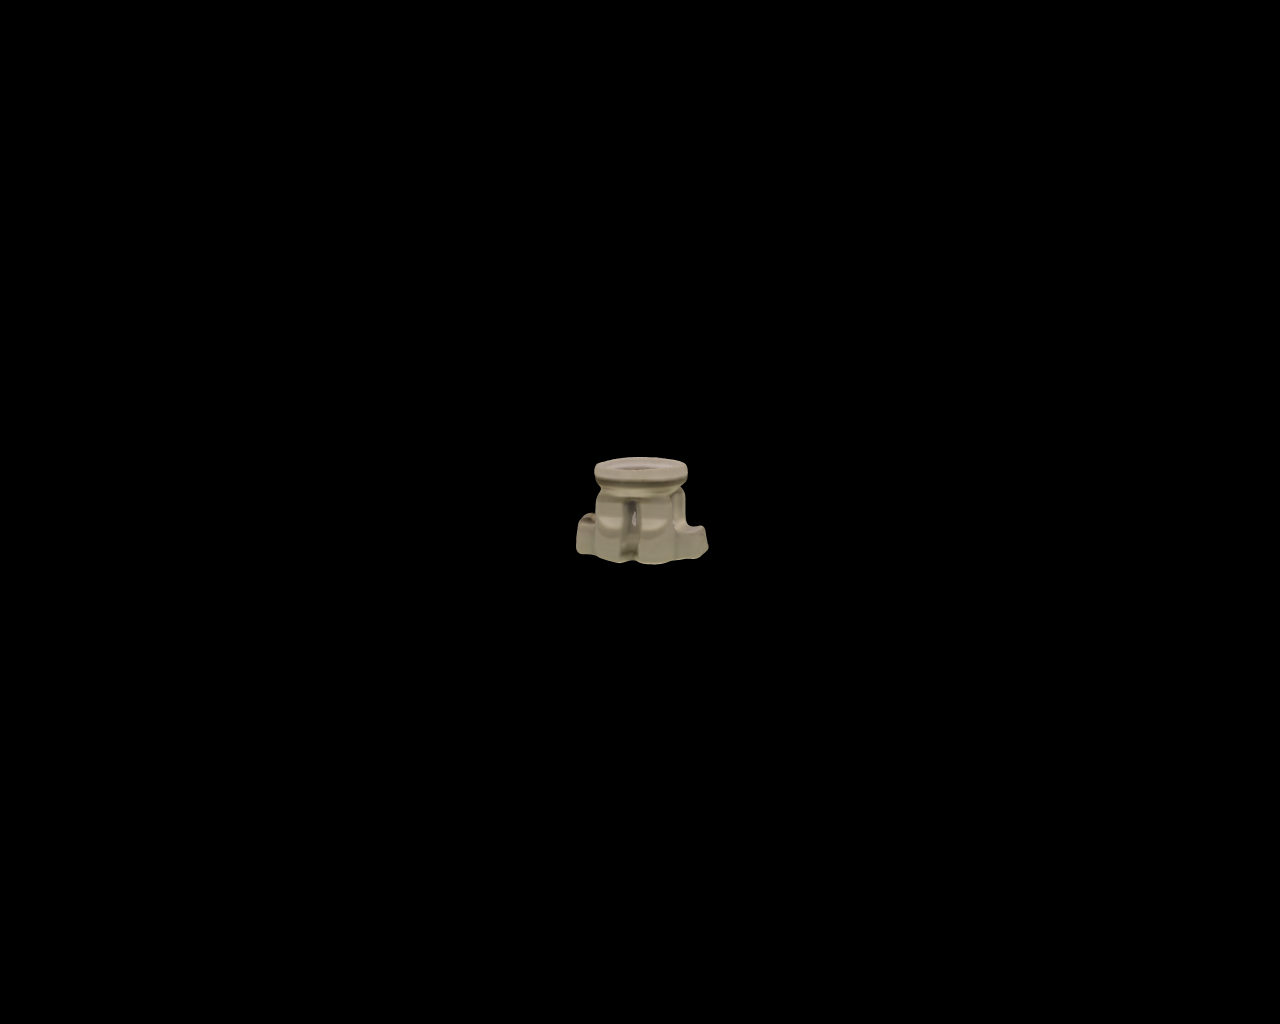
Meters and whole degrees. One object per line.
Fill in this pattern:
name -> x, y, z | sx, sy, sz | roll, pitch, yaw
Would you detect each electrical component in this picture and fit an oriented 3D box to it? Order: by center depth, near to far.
electrical component -> 0.001, -0.003, 0.650 | 0.078, 0.057, 0.058 | 3, 12, 16
